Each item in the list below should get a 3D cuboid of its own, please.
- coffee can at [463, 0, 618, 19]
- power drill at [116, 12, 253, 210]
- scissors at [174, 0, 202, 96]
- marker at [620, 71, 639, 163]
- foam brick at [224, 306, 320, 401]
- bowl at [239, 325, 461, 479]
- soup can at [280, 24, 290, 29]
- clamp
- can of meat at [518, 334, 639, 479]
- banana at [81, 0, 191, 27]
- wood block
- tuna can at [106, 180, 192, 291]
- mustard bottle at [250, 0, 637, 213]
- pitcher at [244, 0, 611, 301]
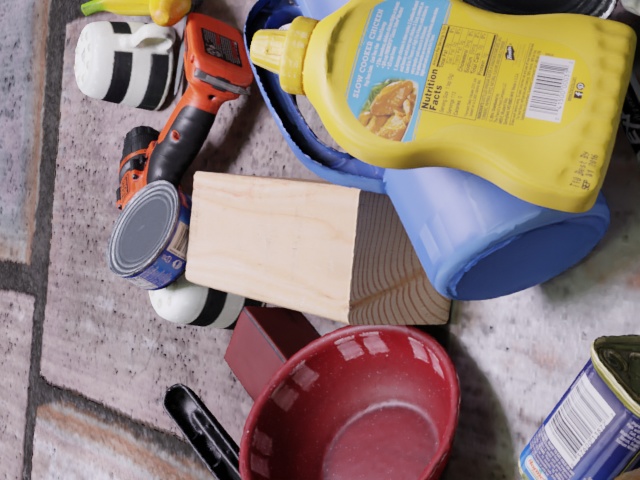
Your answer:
[{"bbox_3d":[0.124,-0.194,0.567,0.103,0.102,0.140,-7,57,53],"label":"coffee can"},{"bbox_3d":[-0.128,-0.104,0.956,0.188,0.057,0.184,-61,27,27],"label":"power drill"},{"bbox_3d":[-0.107,-0.238,0.989,0.096,0.016,0.202,1,89,53],"label":"scissors"},{"bbox_3d":[0.177,-0.066,0.593,0.020,0.020,0.121,-42,55,43],"label":"marker"},{"bbox_3d":[-0.030,0.094,0.828,0.078,0.052,0.051,47,124,46],"label":"foam brick"},{"bbox_3d":[0.028,0.134,0.709,0.162,0.055,0.162,-20,42,20],"label":"bowl"},{"bbox_3d":[-0.002,-0.187,0.802,0.102,0.068,0.068,-50,50,39],"label":"soup can"},{"bbox_3d":[-0.039,0.189,0.741,0.036,0.210,0.164,-46,19,11],"label":"clamp"},{"bbox_3d":[0.159,0.096,0.537,0.057,0.101,0.084,56,131,39],"label":"can of meat"},{"bbox_3d":[-0.157,-0.220,0.991,0.198,0.069,0.037,20,146,57],"label":"banana"},{"bbox_3d":[-0.005,0.002,0.771,0.206,0.090,0.090,10,96,53],"label":"wood block"},{"bbox_3d":[-0.132,-0.003,0.860,0.086,0.033,0.086,-27,46,32],"label":"tuna can"},{"bbox_3d":[0.056,-0.081,0.547,0.192,0.058,0.096,14,79,12],"label":"mustard bottle"},{"bbox_3d":[0.066,-0.086,0.645,0.149,0.144,0.243,-41,59,38],"label":"pitcher"}]
